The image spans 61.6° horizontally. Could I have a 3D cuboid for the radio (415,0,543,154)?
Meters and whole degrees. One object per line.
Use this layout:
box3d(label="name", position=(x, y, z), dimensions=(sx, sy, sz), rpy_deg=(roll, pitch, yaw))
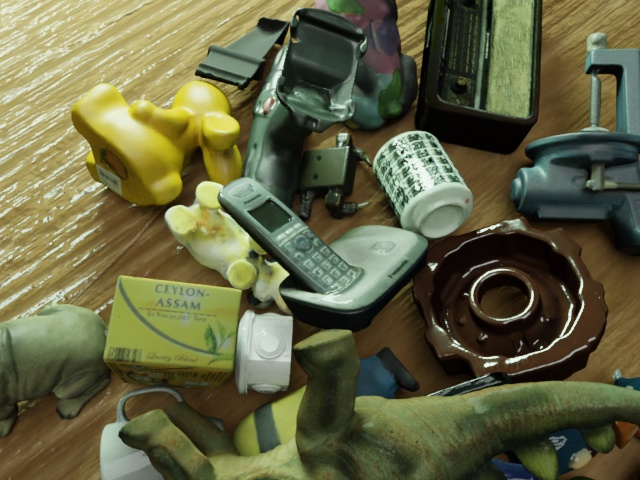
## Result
box3d(label="radio", position=(0.194, -0.227, 0.660), dimensions=(0.131, 0.073, 0.229), rpy_deg=(9, 69, 3))

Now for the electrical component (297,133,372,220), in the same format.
box3d(label="electrical component", position=(0.018, -0.070, 0.617), dimensions=(0.078, 0.045, 0.102), rpy_deg=(-9, 63, 27))

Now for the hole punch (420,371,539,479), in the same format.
box3d(label="hole punch", position=(0.119, 0.183, 0.451), dimensions=(0.116, 0.142, 0.092), rpy_deg=(-18, 52, 6))

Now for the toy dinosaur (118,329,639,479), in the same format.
box3d(label="toy dinosaur", position=(0.022, 0.164, 0.377), dimensions=(0.472, 0.105, 0.198), rpy_deg=(-25, 80, 12))

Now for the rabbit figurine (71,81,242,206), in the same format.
box3d(label="rabbit figurine", position=(-0.157, -0.122, 0.597), dimensions=(0.163, 0.121, 0.173), rpy_deg=(24, 49, 20))

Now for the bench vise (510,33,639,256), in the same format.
box3d(label="bench vise", position=(0.325, -0.105, 0.581), dimensions=(0.224, 0.129, 0.240), rpy_deg=(1, 85, 17))

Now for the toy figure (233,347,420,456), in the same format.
box3d(label="toy figure", position=(0.004, 0.166, 0.502), dimensions=(0.180, 0.082, 0.089), rpy_deg=(-38, 39, -6))

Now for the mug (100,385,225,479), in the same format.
box3d(label="mug", position=(-0.140, 0.189, 0.496), dimensions=(0.107, 0.081, 0.109), rpy_deg=(-6, 78, -13))

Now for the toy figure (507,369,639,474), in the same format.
box3d(label="toy figure", position=(0.254, 0.175, 0.513), dimensions=(0.154, 0.057, 0.064), rpy_deg=(-21, 56, -7))

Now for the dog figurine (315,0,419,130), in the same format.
box3d(label="dog figurine", position=(0.047, -0.250, 0.592), dimensions=(0.108, 0.219, 0.191), rpy_deg=(-17, 69, -3))

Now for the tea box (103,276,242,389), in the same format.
box3d(label="tea box", position=(-0.129, 0.089, 0.476), dimensions=(0.098, 0.169, 0.068), rpy_deg=(8, 68, -14))

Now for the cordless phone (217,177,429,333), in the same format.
box3d(label="cordless phone", position=(0.000, -0.002, 0.520), dimensions=(0.184, 0.088, 0.146), rpy_deg=(44, 47, 9))

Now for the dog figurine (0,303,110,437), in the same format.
box3d(label="dog figurine", position=(-0.277, 0.097, 0.470), dimensions=(0.172, 0.190, 0.121), rpy_deg=(-31, 72, -13))

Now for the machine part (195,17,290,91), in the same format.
box3d(label="machine part", position=(-0.088, -0.228, 0.655), dimensions=(0.084, 0.039, 0.139), rpy_deg=(17, 49, 21))

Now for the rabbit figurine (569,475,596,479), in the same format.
box3d(label="rabbit figurine", position=(0.241, 0.290, 0.443), dimensions=(0.159, 0.121, 0.170), rpy_deg=(24, 56, 5))

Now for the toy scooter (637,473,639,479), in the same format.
box3d(label="toy scooter", position=(0.376, 0.208, 0.463), dimensions=(0.135, 0.075, 0.184), rpy_deg=(41, 78, 12))

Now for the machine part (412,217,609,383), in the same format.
box3d(label="machine part", position=(0.180, 0.062, 0.522), dimensions=(0.179, 0.056, 0.179), rpy_deg=(-13, 50, 16))

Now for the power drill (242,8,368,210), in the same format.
box3d(label="power drill", position=(-0.028, -0.149, 0.561), dimensions=(0.086, 0.207, 0.232), rpy_deg=(17, 74, -21))

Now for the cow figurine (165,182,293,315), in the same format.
box3d(label="cow figurine", position=(-0.083, 0.020, 0.562), dimensions=(0.167, 0.098, 0.068), rpy_deg=(42, 70, -5))
